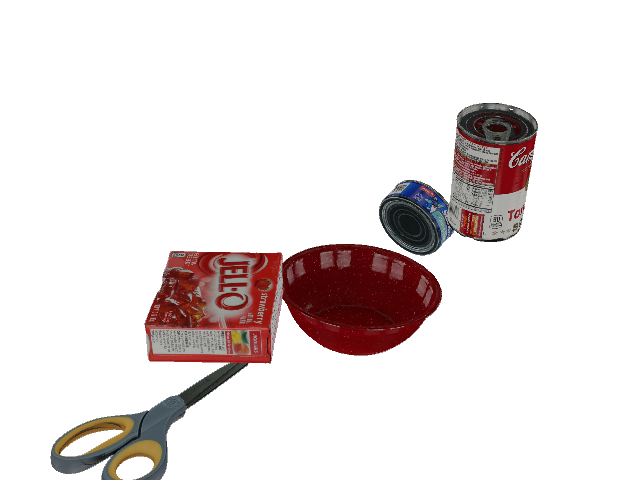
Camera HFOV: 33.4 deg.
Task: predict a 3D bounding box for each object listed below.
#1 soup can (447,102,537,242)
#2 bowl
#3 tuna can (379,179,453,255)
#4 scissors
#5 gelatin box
[{"bbox_3d":[0.146,-0.058,0.921,0.068,0.102,0.068,1,35,-1],"label":"soup can"},{"bbox_3d":[0.035,0.064,1.040,0.162,0.055,0.162,3,28,-2],"label":"bowl"},{"bbox_3d":[0.110,-0.025,1.227,0.086,0.086,0.033,0,36,48],"label":"tuna can"},{"bbox_3d":[-0.113,0.146,0.845,0.201,0.016,0.096,-18,35,-35],"label":"scissors"},{"bbox_3d":[-0.062,0.038,0.650,0.073,0.030,0.089,1,29,4],"label":"gelatin box"}]
